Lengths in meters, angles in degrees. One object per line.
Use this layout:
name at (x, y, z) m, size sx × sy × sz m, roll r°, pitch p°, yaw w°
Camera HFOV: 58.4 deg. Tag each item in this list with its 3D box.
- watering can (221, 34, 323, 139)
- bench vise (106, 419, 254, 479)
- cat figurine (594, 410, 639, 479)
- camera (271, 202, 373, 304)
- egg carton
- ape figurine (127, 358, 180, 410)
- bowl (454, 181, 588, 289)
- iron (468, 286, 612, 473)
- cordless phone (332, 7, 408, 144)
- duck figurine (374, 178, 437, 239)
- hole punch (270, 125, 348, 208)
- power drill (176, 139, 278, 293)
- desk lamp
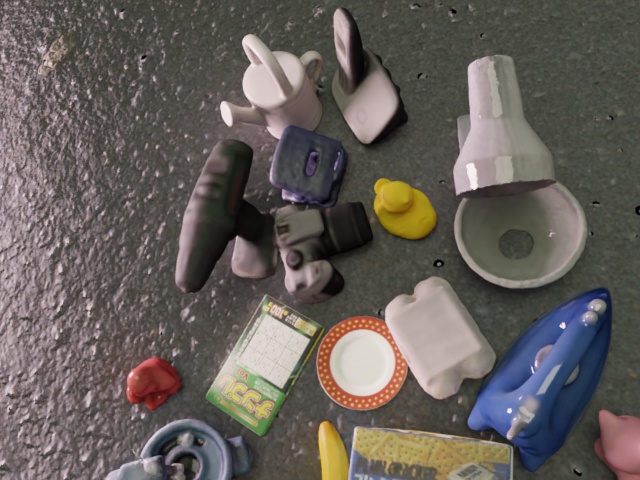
watering can at (-0.072, -0.236, 0.888) m, size 0.100 × 0.194 × 0.173 m, roll 29°, pitch 81°, yaw 22°
bench vise at (-0.207, 0.311, 0.722) m, size 0.207 × 0.220 × 0.121 m, roll -36°, pitch 66°, yaw 1°
cat figurine at (0.358, 0.255, 0.649) m, size 0.067 × 0.118 × 0.128 m, roll -14°, pitch 69°, yaw 10°
camera at (0.008, 0.003, 0.836) m, size 0.136 × 0.101 × 0.143 m, roll -18°, pitch 68°, yaw 8°
egg carton at (0.157, 0.130, 0.770) m, size 0.107 × 0.069 × 0.150 m, roll -32°, pitch 67°, yaw 2°
ape figurine at (-0.251, 0.208, 0.838) m, size 0.077 × 0.092 × 0.076 m, roll -2°, pitch 71°, yaw 14°
bowl at (0.270, -0.006, 0.785) m, size 0.167 × 0.075 × 0.167 m, roll -5°, pitch 71°, yaw 13°
iron at (0.288, 0.145, 0.691) m, size 0.118 × 0.142 × 0.258 m, roll 33°, pitch 83°, yaw 22°
cordless phone at (0.063, -0.245, 0.860) m, size 0.094 × 0.185 × 0.147 m, roll -31°, pitch 67°, yaw 3°
duck figurine at (0.120, -0.052, 0.833) m, size 0.104 × 0.086 × 0.077 m, roll 40°, pitch 85°, yaw 23°
hole punch at (-0.015, -0.115, 0.888) m, size 0.101 × 0.091 × 0.109 m, roll 10°, pitch 74°, yaw 18°
power drill at (-0.125, -0.015, 0.818) m, size 0.075 × 0.209 × 0.230 m, roll 2°, pitch 72°, yaw 16°
desk lamp at (0.232, -0.129, 0.761) m, size 0.117 × 0.214 × 0.203 m, roll -7°, pitch 70°, yaw 13°
